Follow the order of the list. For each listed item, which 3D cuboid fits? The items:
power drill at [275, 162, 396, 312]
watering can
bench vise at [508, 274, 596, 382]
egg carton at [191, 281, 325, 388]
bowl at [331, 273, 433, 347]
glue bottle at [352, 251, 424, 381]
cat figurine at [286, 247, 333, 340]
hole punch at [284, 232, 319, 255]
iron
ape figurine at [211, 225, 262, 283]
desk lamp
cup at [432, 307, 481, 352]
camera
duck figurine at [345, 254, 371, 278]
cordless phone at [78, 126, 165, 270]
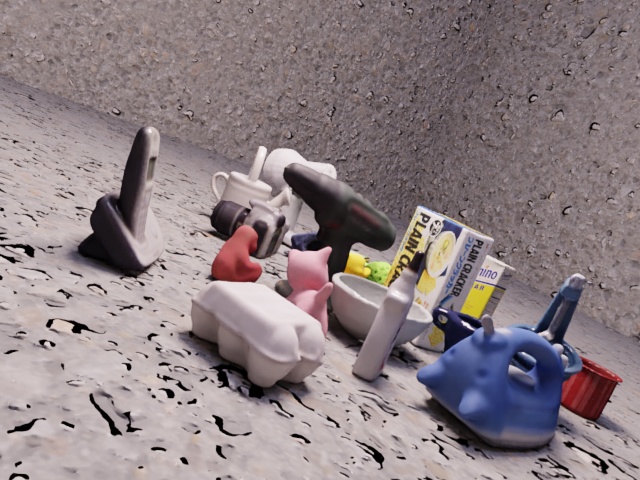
[{"bbox_3d":[0.009,0.003,0.937,0.230,0.208,0.075,18,10,-30],"label":"power drill"},{"bbox_3d":[-0.152,-0.114,1.283,0.173,0.194,0.100,18,10,-30],"label":"watering can"},{"bbox_3d":[0.351,0.146,0.911,0.121,0.220,0.207,23,9,3],"label":"bench vise"},{"bbox_3d":[-0.068,0.099,0.628,0.149,0.069,0.108,29,10,34],"label":"egg carton"},{"bbox_3d":[0.083,0.118,0.882,0.167,0.075,0.167,22,9,-3],"label":"bowl"},{"bbox_3d":[0.093,0.092,0.733,0.037,0.173,0.078,25,9,12],"label":"glue bottle"},{"bbox_3d":[-0.014,0.064,0.812,0.067,0.118,0.127,19,10,-24],"label":"cat figurine"},{"bbox_3d":[-0.005,0.014,1.227,0.109,0.091,0.100,15,12,-43],"label":"hole punch"},{"bbox_3d":[0.254,0.177,0.737,0.259,0.141,0.118,17,11,-36],"label":"iron"},{"bbox_3d":[-0.122,0.023,0.874,0.076,0.092,0.077,15,12,-41],"label":"ape figurine"},{"bbox_3d":[-0.056,-0.103,1.396,0.202,0.213,0.118,29,11,35],"label":"desk lamp"},{"bbox_3d":[0.209,0.162,0.865,0.117,0.095,0.092,27,10,26],"label":"cup"},{"bbox_3d":[-0.140,-0.038,1.162,0.136,0.101,0.143,24,9,8],"label":"camera"},{"bbox_3d":[0.050,0.065,1.074,0.105,0.086,0.077,17,10,-34],"label":"duck figurine"},{"bbox_3d":[-0.238,-0.061,0.772,0.094,0.185,0.147,22,9,-8],"label":"cordless phone"}]
